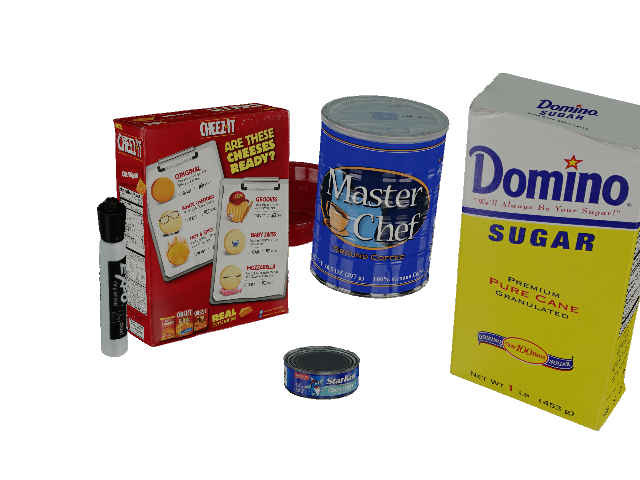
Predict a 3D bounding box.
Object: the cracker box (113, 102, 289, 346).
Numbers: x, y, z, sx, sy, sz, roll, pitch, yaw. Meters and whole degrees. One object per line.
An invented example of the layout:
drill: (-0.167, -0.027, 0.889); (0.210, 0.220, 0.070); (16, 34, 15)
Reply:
cracker box: (-0.114, -0.020, 1.046); (0.163, 0.214, 0.072); (-12, 20, -36)

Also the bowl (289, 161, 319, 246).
bowl: (-0.042, -0.038, 1.335); (0.162, 0.055, 0.162); (-1, 32, 1)

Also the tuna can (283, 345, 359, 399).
tuna can: (0.001, 0.148, 1.197); (0.086, 0.034, 0.086); (1, 14, 0)

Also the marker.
marker: (-0.140, 0.025, 0.720); (0.020, 0.121, 0.020); (4, 31, -3)

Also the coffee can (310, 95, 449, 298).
coffee can: (0.047, -0.038, 0.879); (0.103, 0.140, 0.103); (4, 24, -2)

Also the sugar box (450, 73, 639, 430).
sugar box: (0.120, 0.009, 0.554); (0.093, 0.176, 0.048); (18, 42, 27)
